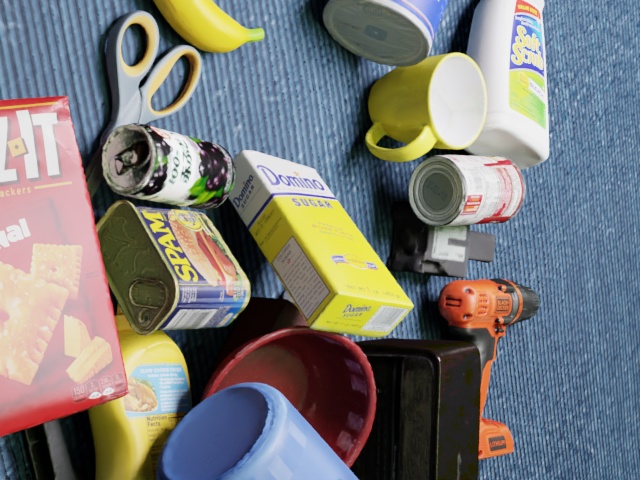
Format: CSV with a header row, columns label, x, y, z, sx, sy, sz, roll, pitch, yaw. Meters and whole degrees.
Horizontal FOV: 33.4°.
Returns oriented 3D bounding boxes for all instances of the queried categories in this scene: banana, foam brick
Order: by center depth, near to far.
label,x,y,z,sx,sy,sz,roll,pitch,yaw
banana,-0.115,-0.217,0.838,0.197,0.037,0.069,57,41,-32
foam brick,-0.046,0.094,0.915,0.053,0.051,0.078,47,60,-34

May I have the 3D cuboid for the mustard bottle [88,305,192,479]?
label,x,y,z,sx,sy,sz,roll,pitch,yaw
mustard bottle,-0.134,0.132,0.805,0.096,0.058,0.191,9,72,-58

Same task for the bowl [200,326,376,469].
label,x,y,z,sx,sy,sz,roll,pitch,yaw
bowl,-0.037,0.135,0.853,0.161,0.055,0.162,-11,113,-27

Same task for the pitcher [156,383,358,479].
label,x,y,z,sx,sy,sz,roll,pitch,yaw
pitcher,-0.004,0.218,0.787,0.149,0.145,0.242,-39,119,-8

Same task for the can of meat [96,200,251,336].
label,x,y,z,sx,sy,sz,roll,pitch,yaw
can of meat,-0.112,0.021,0.809,0.083,0.058,0.102,4,45,-52

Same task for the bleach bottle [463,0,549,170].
label,x,y,z,sx,sy,sz,roll,pitch,yaw
bleach bottle,0.191,-0.202,1.106,0.102,0.068,0.251,25,60,-39

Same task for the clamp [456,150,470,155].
label,x,y,z,sx,sy,sz,roll,pitch,yaw
clamp,0.161,-0.116,1.122,0.171,0.039,0.120,-23,112,-44

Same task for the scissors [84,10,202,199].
label,x,y,z,sx,sy,sz,roll,pitch,yaw
scissors,-0.161,-0.095,0.808,0.201,0.016,0.096,-51,128,-31

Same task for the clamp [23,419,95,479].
label,x,y,z,sx,sy,sz,roll,pitch,yaw
clamp,-0.199,0.209,0.771,0.210,0.036,0.164,59,45,-33

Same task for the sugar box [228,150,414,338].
label,x,y,z,sx,sy,sz,roll,pitch,yaw
sugar box,-0.006,0.001,0.872,0.093,0.176,0.048,13,126,-46

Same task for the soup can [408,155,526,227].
label,x,y,z,sx,sy,sz,roll,pitch,yaw
soup can,0.141,-0.048,1.024,0.102,0.069,0.068,-4,96,-47

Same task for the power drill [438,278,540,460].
label,x,y,z,sx,sy,sz,roll,pitch,yaw
power drill,0.179,0.134,1.141,0.184,0.057,0.187,6,88,-53

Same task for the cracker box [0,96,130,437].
label,x,y,z,sx,sy,sz,roll,pitch,yaw
cracker box,-0.224,0.021,0.689,0.163,0.072,0.214,-13,92,-44

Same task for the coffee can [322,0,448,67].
label,x,y,z,sx,sy,sz,roll,pitch,yaw
coffee can,0.074,-0.246,0.978,0.102,0.103,0.140,38,66,-40
